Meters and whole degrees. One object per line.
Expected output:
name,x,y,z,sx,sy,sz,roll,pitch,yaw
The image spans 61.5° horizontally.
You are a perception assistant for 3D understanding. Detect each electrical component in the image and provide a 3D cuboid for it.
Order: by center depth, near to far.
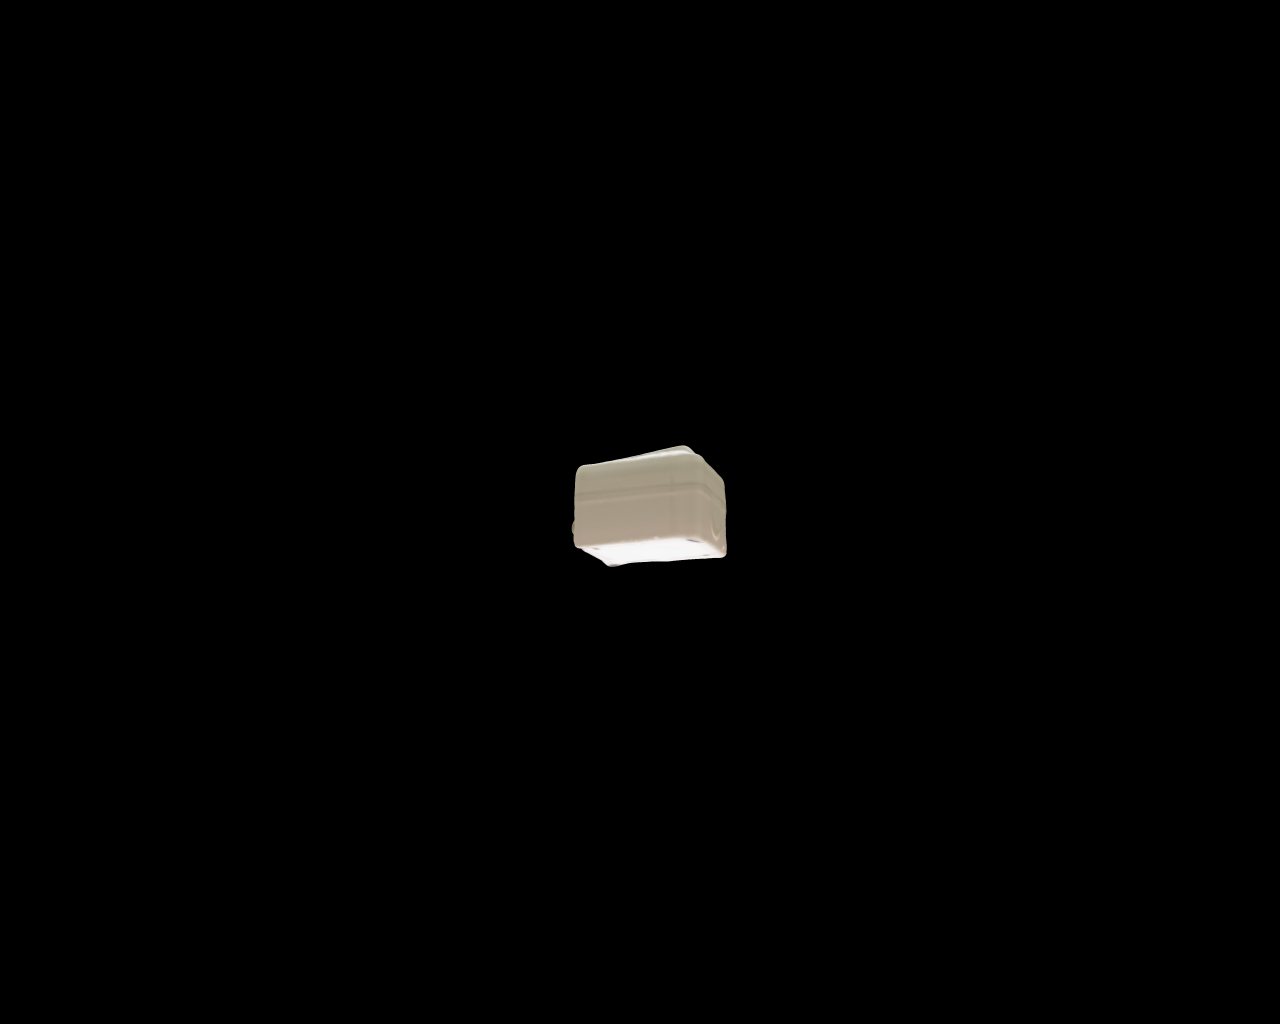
electrical component,0.001,-0.003,0.650,0.096,0.061,0.061,-5,-15,18
